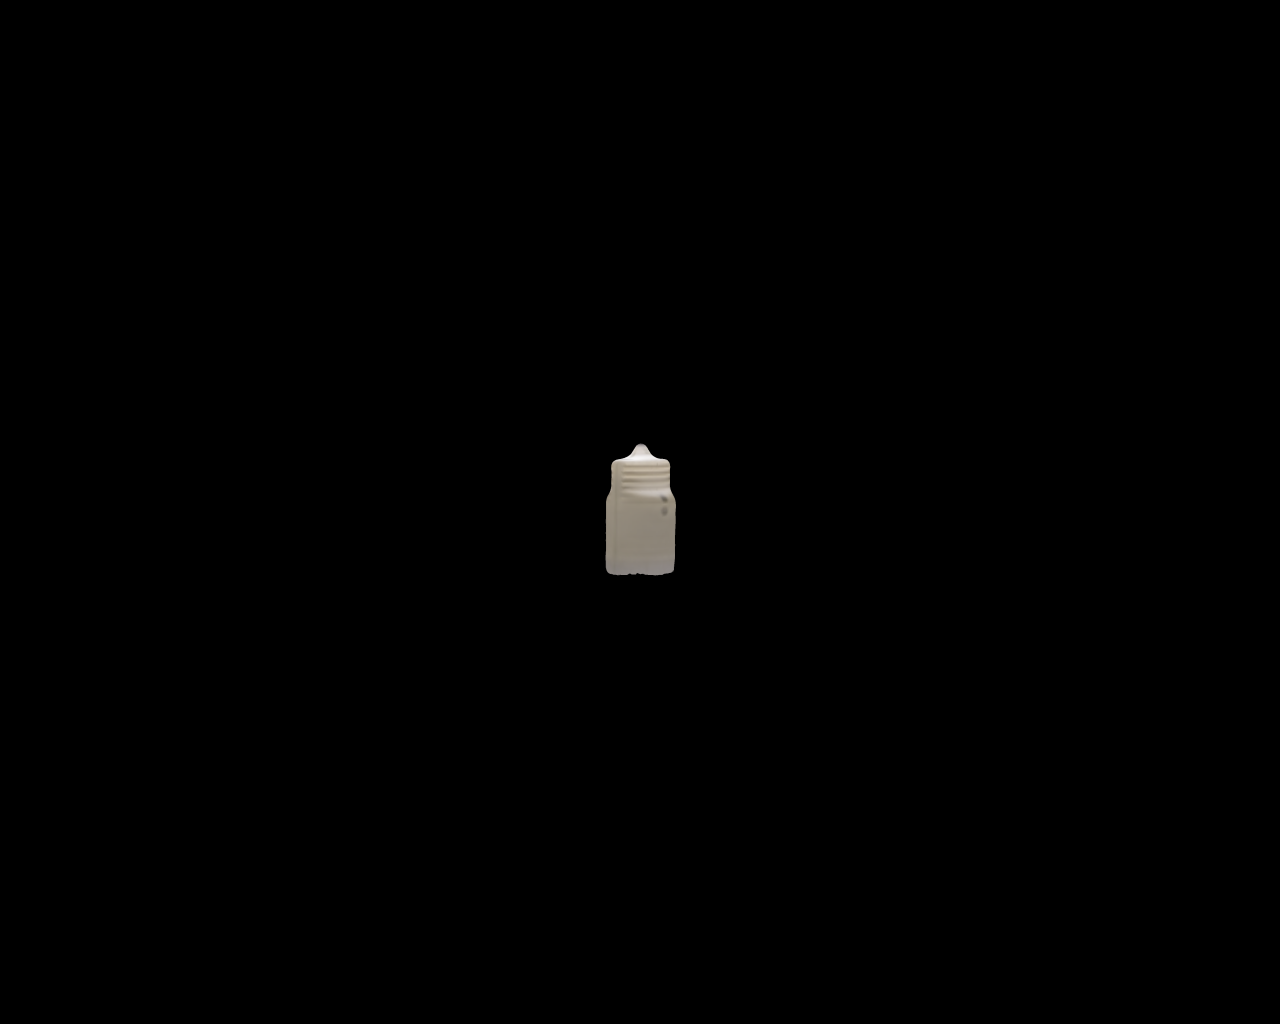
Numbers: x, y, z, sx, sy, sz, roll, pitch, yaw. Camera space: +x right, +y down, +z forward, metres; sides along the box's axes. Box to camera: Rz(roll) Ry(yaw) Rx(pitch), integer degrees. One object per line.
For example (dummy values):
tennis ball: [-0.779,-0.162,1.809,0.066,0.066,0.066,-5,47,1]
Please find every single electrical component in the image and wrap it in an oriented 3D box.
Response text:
electrical component: [0.001,-0.003,0.650,0.043,0.081,0.043,0,4,0]
